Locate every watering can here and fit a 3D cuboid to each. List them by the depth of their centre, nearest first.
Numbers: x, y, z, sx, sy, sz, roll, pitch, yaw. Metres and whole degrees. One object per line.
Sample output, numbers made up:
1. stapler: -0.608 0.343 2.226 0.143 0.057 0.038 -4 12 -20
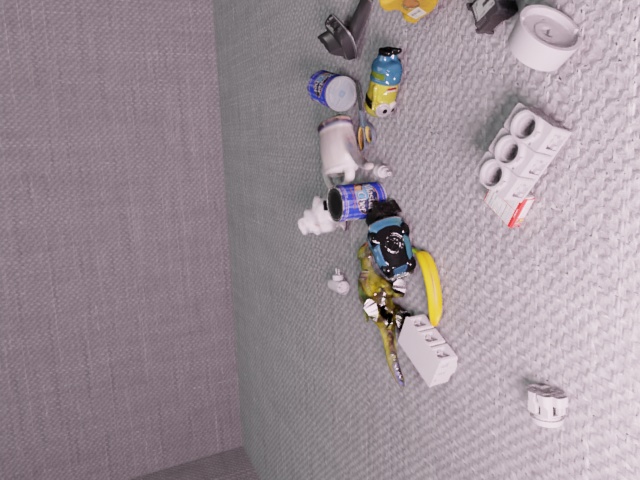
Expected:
1. watering can: 0.071 -0.261 1.502 0.345 0.104 0.225 161 103 -70

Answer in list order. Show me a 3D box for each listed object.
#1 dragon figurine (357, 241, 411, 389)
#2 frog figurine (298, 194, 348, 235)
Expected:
1. dragon figurine: 0.165 0.195 1.463 0.241 0.122 0.412 135 128 -82
2. frog figurine: 0.005 -0.082 1.637 0.120 0.160 0.140 122 135 -53
